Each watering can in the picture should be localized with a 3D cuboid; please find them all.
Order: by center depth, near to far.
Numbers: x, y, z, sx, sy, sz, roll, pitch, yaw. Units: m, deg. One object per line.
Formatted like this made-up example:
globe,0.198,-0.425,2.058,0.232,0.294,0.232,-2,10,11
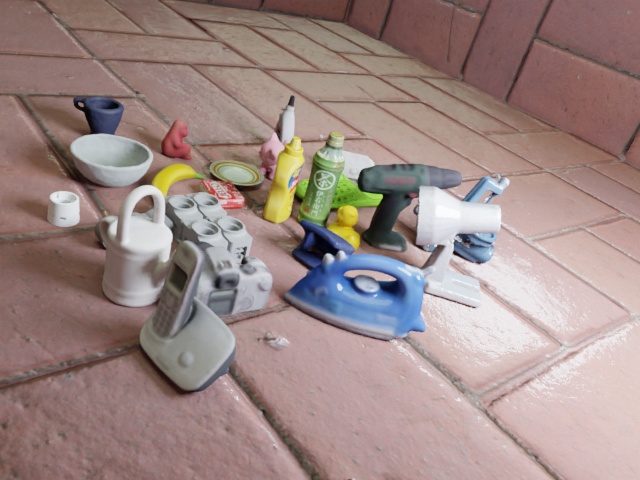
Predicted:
watering can,-0.280,0.005,0.913,0.173,0.194,0.101,17,29,0

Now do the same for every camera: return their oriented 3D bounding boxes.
camera,-0.170,0.053,0.985,0.144,0.101,0.136,-5,36,-34

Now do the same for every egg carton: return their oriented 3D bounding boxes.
egg carton,0.082,-0.193,1.565,0.150,0.069,0.107,11,30,-11

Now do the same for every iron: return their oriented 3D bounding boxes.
iron,0.075,0.080,1.028,0.258,0.141,0.118,13,30,-7

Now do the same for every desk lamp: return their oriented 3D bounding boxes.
desk lamp,0.270,0.005,1.184,0.203,0.213,0.118,17,29,0

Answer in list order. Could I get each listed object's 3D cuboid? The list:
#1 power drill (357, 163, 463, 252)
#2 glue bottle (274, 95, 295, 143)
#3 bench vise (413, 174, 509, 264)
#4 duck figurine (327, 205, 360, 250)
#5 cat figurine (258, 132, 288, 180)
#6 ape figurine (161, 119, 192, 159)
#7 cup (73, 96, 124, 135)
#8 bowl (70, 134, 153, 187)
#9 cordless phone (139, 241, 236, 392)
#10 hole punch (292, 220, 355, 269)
power drill,0.184,-0.081,1.288,0.230,0.208,0.075,9,30,-14
glue bottle,-0.094,-0.315,1.572,0.037,0.173,0.078,-3,35,-31
bench vise,0.330,-0.057,1.313,0.208,0.220,0.121,8,31,-15
duck figurine,0.059,-0.032,1.264,0.078,0.086,0.104,5,32,-21
cat figurine,-0.113,-0.218,1.456,0.067,0.118,0.128,25,30,13
ape figurine,-0.349,-0.252,1.413,0.076,0.092,0.077,5,32,-20
cup,-0.535,-0.289,1.375,0.118,0.095,0.091,15,30,-5
bowl,-0.446,-0.160,1.224,0.167,0.075,0.167,13,30,-7
cordless phone,-0.178,0.106,0.806,0.147,0.185,0.094,34,34,27
hole punch,0.011,0.004,1.172,0.108,0.091,0.101,33,33,26
